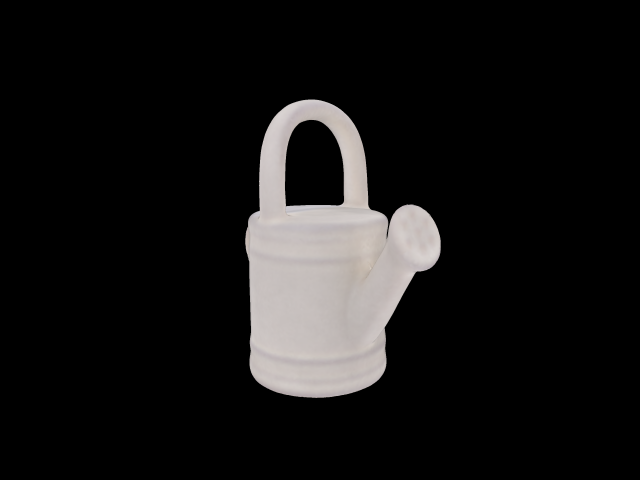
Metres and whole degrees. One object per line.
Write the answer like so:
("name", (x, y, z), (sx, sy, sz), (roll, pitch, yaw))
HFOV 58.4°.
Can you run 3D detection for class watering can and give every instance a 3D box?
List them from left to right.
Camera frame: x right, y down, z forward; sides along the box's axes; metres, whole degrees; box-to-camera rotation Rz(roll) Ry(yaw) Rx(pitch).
("watering can", (0.005, 0.001, 0.402), (0.172, 0.194, 0.101), (5, 12, 26))
